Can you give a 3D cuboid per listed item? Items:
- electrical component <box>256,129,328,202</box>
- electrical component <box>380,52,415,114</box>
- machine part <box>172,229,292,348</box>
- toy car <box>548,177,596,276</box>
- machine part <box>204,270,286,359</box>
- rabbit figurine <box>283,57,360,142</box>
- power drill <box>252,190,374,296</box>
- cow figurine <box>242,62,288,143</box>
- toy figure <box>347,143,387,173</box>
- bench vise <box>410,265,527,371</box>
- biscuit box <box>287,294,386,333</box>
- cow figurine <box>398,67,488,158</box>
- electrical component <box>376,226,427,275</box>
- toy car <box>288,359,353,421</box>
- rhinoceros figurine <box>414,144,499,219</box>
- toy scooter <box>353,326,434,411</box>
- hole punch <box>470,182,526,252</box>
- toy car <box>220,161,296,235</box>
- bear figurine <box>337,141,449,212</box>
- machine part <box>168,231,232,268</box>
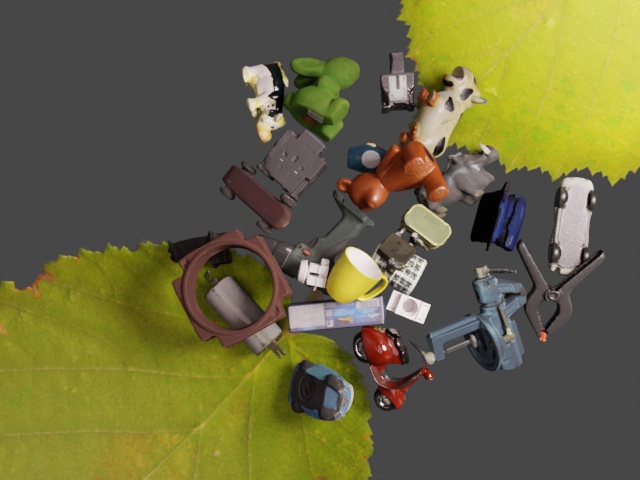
[{"bbox_3d":[-0.051,-0.168,1.153,0.115,0.058,0.134,40,92,3],"label":"electrical component"},{"bbox_3d":[0.163,-0.333,1.145,0.075,0.048,0.119,-6,87,4],"label":"electrical component"},{"bbox_3d":[-0.173,0.095,1.068,0.201,0.087,0.201,-29,84,-2],"label":"machine part"},{"bbox_3d":[0.514,-0.027,1.098,0.074,0.056,0.201,7,91,10],"label":"toy car"},{"bbox_3d":[-0.163,0.159,1.141,0.243,0.079,0.079,45,92,5],"label":"machine part"},{"bbox_3d":[0.010,-0.319,1.143,0.159,0.121,0.170,29,73,12],"label":"rabbit figurine"},{"bbox_3d":[-0.002,-0.003,1.132,0.232,0.086,0.207,37,88,4],"label":"power drill"},{"bbox_3d":[-0.108,-0.297,1.161,0.098,0.068,0.167,-13,88,-1],"label":"cow figurine"},{"bbox_3d":[0.136,-0.167,1.139,0.155,0.058,0.064,5,127,4],"label":"toy figure"},{"bbox_3d":[0.305,0.172,1.068,0.241,0.129,0.223,-19,106,-14],"label":"bench vise"},{"bbox_3d":[0.036,0.154,1.130,0.203,0.063,0.059,-6,87,4],"label":"biscuit box"},{"bbox_3d":[0.259,-0.262,1.108,0.127,0.086,0.194,18,103,-27],"label":"cow figurine"},{"bbox_3d":[0.160,0.020,1.060,0.102,0.045,0.078,-38,74,-24],"label":"electrical component"},{"bbox_3d":[0.015,0.311,1.103,0.162,0.103,0.109,1,77,49],"label":"toy car"},{"bbox_3d":[0.289,-0.124,1.119,0.190,0.073,0.112,-32,75,5],"label":"rhinoceros figurine"},{"bbox_3d":[0.153,0.252,1.098,0.135,0.075,0.184,-23,87,27],"label":"toy scooter"},{"bbox_3d":[0.374,-0.036,1.086,0.092,0.116,0.142,19,90,-2],"label":"hole punch"},{"bbox_3d":[-0.134,-0.090,1.142,0.202,0.053,0.089,40,94,31],"label":"toy car"},{"bbox_3d":[0.136,-0.109,1.068,0.196,0.132,0.120,-31,124,21],"label":"bear figurine"},{"bbox_3d":[-0.264,0.023,1.175,0.139,0.039,0.084,-3,93,3],"label":"machine part"}]
